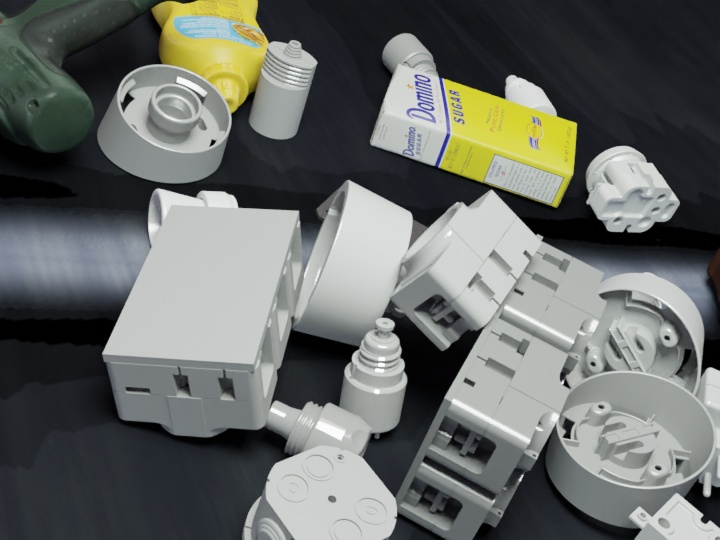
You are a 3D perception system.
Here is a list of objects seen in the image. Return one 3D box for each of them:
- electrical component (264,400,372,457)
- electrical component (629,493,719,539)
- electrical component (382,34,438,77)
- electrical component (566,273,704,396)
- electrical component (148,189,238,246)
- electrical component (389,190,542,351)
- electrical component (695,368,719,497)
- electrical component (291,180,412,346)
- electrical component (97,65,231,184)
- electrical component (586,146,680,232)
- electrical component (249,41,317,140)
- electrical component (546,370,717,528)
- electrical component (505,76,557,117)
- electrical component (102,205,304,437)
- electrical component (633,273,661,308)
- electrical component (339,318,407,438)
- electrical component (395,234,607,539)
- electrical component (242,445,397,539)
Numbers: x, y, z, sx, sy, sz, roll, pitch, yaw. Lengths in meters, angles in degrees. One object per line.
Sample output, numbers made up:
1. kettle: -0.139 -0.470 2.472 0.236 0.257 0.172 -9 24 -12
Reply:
1. electrical component: -0.027 0.100 0.649 0.062 0.043 0.043 24 39 7
2. electrical component: 0.187 0.174 0.646 0.066 0.055 0.048 41 42 23
3. electrical component: 0.053 -0.193 1.031 0.040 0.040 0.078 -9 47 -31
4. electrical component: 0.193 0.054 0.759 0.099 0.099 0.064 30 33 11
5. electrical component: -0.119 -0.034 0.765 0.055 0.045 0.045 1 43 -24
6. electrical component: 0.064 -0.004 0.674 0.055 0.050 0.089 45 49 -6
7. electrical component: 0.240 0.119 0.725 0.047 0.065 0.076 23 39 4
8. electrical component: 0.000 0.000 0.731 0.060 0.108 0.108 21 38 -9
9. electrical component: -0.152 -0.111 0.845 0.099 0.064 0.099 14 51 -18
10. electrical component: 0.236 -0.073 0.957 0.078 0.058 0.057 0 46 -23
11. electrical component: -0.064 -0.155 0.902 0.043 0.081 0.043 12 39 -10
12. electrical component: 0.172 0.116 0.698 0.099 0.064 0.099 10 33 -7
13. electrical component: 0.160 -0.161 1.041 0.040 0.040 0.078 2 42 -22
14. electrical component: -0.092 0.028 0.678 0.089 0.061 0.150 3 38 7
15. electrical component: 0.209 0.030 0.819 0.048 0.062 0.048 12 39 -10
16. electrical component: 0.010 0.067 0.682 0.040 0.078 0.040 7 28 -4
17. electrical component: 0.095 0.075 0.682 0.060 0.105 0.186 28 39 9
18. electrical component: -0.022 0.142 0.595 0.080 0.051 0.080 12 39 -10
